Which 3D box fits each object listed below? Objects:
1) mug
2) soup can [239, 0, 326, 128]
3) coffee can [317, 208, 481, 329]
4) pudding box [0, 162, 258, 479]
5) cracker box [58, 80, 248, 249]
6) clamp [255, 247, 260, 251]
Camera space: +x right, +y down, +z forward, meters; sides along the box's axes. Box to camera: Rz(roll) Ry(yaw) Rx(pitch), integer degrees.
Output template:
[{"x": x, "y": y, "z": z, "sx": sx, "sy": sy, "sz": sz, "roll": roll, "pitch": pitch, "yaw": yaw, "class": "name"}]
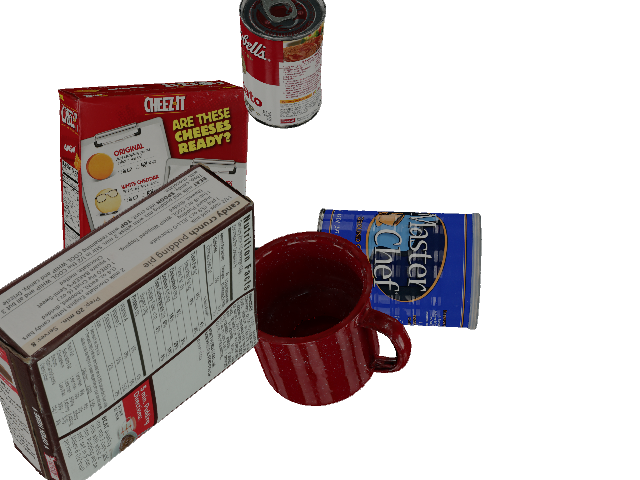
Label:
[{"x": 0.005, "y": 0.057, "z": 0.699, "sx": 0.117, "sy": 0.093, "sz": 0.081, "roll": 12, "pitch": -38, "yaw": 23, "class": "mug"}, {"x": -0.030, "y": -0.150, "z": 0.869, "sx": 0.068, "sy": 0.068, "sz": 0.102, "roll": 0, "pitch": -37, "yaw": -2, "class": "soup can"}, {"x": 0.069, "y": 0.025, "z": 0.946, "sx": 0.140, "sy": 0.103, "sz": 0.102, "roll": 2, "pitch": 0, "yaw": 6, "class": "coffee can"}, {"x": -0.075, "y": 0.034, "z": 0.427, "sx": 0.039, "sy": 0.090, "sz": 0.113, "roll": 33, "pitch": 53, "yaw": 27, "class": "pudding box"}, {"x": -0.154, "y": -0.036, "z": 0.992, "sx": 0.163, "sy": 0.214, "sz": 0.072, "roll": -8, "pitch": 19, "yaw": -30, "class": "cracker box"}, {"x": -0.043, "y": 0.053, "z": 1.183, "sx": 0.210, "sy": 0.036, "sz": 0.164, "roll": 17, "pitch": 31, "yaw": 25, "class": "clamp"}]
